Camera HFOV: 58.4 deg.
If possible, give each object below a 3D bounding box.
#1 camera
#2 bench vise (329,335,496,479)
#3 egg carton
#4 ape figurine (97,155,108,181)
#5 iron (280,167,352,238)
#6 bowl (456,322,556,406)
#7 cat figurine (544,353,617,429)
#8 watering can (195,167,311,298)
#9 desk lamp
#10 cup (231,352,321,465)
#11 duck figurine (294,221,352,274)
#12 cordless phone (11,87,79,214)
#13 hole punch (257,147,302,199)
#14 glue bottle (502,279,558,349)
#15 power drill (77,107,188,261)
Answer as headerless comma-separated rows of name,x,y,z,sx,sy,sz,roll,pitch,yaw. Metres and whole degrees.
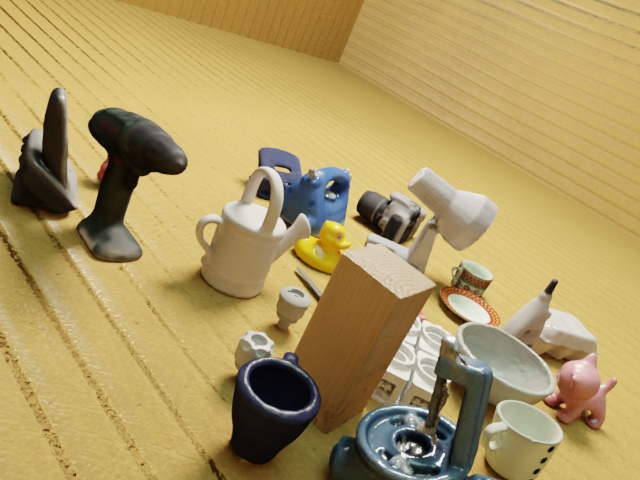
camera,0.165,-0.069,1.337,0.136,0.101,0.143,34,25,20
bench vise,0.137,0.207,0.584,0.207,0.219,0.121,21,24,-8
egg carton,0.468,0.187,1.133,0.151,0.069,0.107,16,25,-20
ape figurine,-0.347,-0.135,0.994,0.076,0.092,0.078,33,25,18
iron,0.012,-0.096,1.195,0.118,0.141,0.259,33,25,19
bowl,0.274,0.208,0.896,0.167,0.074,0.167,21,24,-9
cat figurine,0.428,0.238,0.927,0.128,0.117,0.067,13,26,-24
watering can,-0.097,-0.019,0.864,0.100,0.194,0.173,38,27,28
desk lamp,0.224,-0.028,1.167,0.203,0.213,0.118,24,23,-2
cup,-0.055,0.180,0.612,0.091,0.095,0.118,24,23,-2
duck figurine,0.010,0.004,1.054,0.104,0.086,0.078,28,24,9
cordless phone,-0.395,-0.147,0.857,0.094,0.185,0.147,9,28,-32
hole punch,-0.088,-0.142,1.258,0.109,0.091,0.100,9,28,-31
glue bottle,0.371,0.140,1.008,0.078,0.173,0.037,9,28,-32
power drill,-0.270,-0.080,0.806,0.076,0.208,0.228,-2,35,-45
